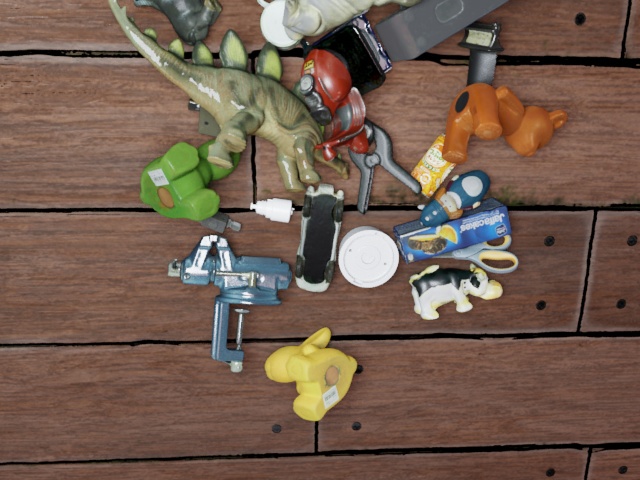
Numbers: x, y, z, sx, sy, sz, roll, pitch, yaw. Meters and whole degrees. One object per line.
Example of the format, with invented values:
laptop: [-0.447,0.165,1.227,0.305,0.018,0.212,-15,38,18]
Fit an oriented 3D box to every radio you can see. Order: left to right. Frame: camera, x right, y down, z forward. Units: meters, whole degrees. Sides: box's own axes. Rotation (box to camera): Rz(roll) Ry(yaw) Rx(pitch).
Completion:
radio: [0.208,-0.370,0.847,0.230,0.131,0.073,-31,108,5]

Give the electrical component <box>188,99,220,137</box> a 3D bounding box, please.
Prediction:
electrical component: [-0.172,-0.217,0.914,0.102,0.045,0.078,6,134,-3]

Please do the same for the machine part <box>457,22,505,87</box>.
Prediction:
machine part: [0.269,-0.295,0.909,0.039,0.084,0.138,-19,120,-32]

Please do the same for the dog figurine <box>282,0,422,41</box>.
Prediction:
dog figurine: [0.051,-0.347,0.779,0.191,0.172,0.121,17,59,-7]

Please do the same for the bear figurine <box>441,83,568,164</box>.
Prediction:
bear figurine: [0.310,-0.177,0.893,0.196,0.120,0.132,20,62,-21]

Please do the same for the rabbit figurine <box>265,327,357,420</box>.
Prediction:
rabbit figurine: [-0.027,0.231,1.005,0.162,0.173,0.121,-37,113,-40]

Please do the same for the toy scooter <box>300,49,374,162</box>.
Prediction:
toy scooter: [0.018,-0.197,0.835,0.075,0.135,0.183,-9,123,39]

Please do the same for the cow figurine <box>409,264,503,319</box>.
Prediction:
cow figurine: [0.256,0.084,1.017,0.167,0.068,0.098,-15,101,0]

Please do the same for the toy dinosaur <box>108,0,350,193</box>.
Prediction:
toy dinosaur: [-0.116,-0.209,0.834,0.471,0.105,0.198,24,63,-37]

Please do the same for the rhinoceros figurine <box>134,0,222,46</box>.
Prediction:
rhinoceros figurine: [-0.243,-0.399,0.846,0.112,0.073,0.190,-37,107,18]

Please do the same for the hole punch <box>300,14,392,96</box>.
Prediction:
hole punch: [0.048,-0.297,0.889,0.116,0.092,0.142,-18,120,34]

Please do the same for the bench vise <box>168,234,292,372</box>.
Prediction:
bench vise: [-0.164,0.113,0.957,0.223,0.129,0.240,5,87,-25]

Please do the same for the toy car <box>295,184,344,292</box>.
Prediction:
toy car: [-0.002,-0.003,0.979,0.074,0.056,0.201,8,104,0]

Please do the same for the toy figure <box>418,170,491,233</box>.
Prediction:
toy figure: [0.236,-0.072,0.945,0.154,0.064,0.057,-34,144,-26]

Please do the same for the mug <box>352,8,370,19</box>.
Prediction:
mug: [0.032,-0.398,0.852,0.107,0.081,0.109,-15,85,13]

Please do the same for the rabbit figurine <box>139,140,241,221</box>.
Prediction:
rabbit figurine: [-0.205,-0.105,0.898,0.159,0.170,0.121,-16,110,44]

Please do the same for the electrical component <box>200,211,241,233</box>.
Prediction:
electrical component: [-0.186,-0.034,0.952,0.094,0.063,0.021,22,104,-11]

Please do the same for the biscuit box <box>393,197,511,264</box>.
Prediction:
biscuit box: [0.242,-0.018,0.986,0.203,0.063,0.059,-17,108,2]
